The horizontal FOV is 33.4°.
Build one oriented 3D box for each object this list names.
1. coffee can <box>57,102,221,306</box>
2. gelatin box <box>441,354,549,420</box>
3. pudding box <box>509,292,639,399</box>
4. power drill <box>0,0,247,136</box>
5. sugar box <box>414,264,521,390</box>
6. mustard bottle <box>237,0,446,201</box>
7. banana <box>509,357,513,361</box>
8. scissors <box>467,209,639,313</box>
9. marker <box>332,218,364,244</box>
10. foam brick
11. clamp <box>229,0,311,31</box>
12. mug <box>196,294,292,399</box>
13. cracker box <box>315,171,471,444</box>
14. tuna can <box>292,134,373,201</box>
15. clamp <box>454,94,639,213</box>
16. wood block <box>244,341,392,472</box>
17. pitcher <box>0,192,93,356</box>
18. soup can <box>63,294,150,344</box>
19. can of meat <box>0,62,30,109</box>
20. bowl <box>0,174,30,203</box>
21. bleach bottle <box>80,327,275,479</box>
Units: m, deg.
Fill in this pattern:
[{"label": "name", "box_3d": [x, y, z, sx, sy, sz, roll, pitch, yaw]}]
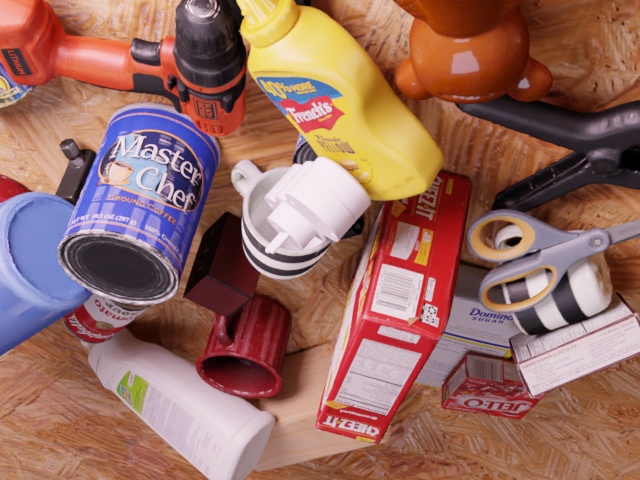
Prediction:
[{"label": "coffee can", "box_3d": [-0.150, -0.031, 0.900, 0.103, 0.140, 0.103, 9, 145, 6]}, {"label": "gelatin box", "box_3d": [0.175, 0.149, 1.065, 0.089, 0.030, 0.073, 11, 145, -11]}, {"label": "pudding box", "box_3d": [0.225, 0.091, 0.935, 0.113, 0.090, 0.039, -26, 97, 9]}, {"label": "power drill", "box_3d": [-0.145, -0.142, 0.784, 0.187, 0.057, 0.184, 15, 162, 3]}, {"label": "sugar box", "box_3d": [0.145, 0.092, 1.058, 0.093, 0.048, 0.176, 14, 142, -7]}, {"label": "mustard bottle", "box_3d": [0.005, -0.106, 0.751, 0.096, 0.058, 0.191, 11, 151, 48]}, {"label": "banana", "box_3d": [0.229, 0.104, 1.056, 0.069, 0.037, 0.198, 26, 145, 1]}, {"label": "scissors", "box_3d": [0.206, -0.012, 0.859, 0.202, 0.016, 0.096, -34, 98, 20]}, {"label": "marker", "box_3d": [-0.007, 0.001, 1.003, 0.121, 0.020, 0.020, -20, 133, 38]}, {"label": "foam brick", "box_3d": [-0.088, 0.024, 1.012, 0.051, 0.078, 0.053, 28, 141, -18]}, {"label": "clamp", "box_3d": [-0.054, -0.194, 0.725, 0.171, 0.039, 0.120, 33, 151, -35]}, {"label": "mug", "box_3d": [-0.080, 0.102, 1.115, 0.093, 0.081, 0.117, -5, 141, 25]}, {"label": "cracker box", "box_3d": [0.062, 0.061, 0.937, 0.072, 0.164, 0.214, 16, 145, -1]}, {"label": "tuna can", "box_3d": [0.022, -0.070, 0.880, 0.086, 0.033, 0.086, 9, 145, 6]}, {"label": "clamp", "box_3d": [0.214, -0.064, 0.820, 0.210, 0.036, 0.164, 2, 150, 15]}, {"label": "wood block", "box_3d": [-0.020, 0.191, 1.212, 0.207, 0.090, 0.090, -23, 131, 40]}, {"label": "pitcher", "box_3d": [-0.312, 0.036, 0.969, 0.149, 0.145, 0.243, 27, 143, -36]}, {"label": "soup can", "box_3d": [-0.219, 0.060, 1.116, 0.068, 0.068, 0.102, 30, 142, -22]}, {"label": "can of meat", "box_3d": [-0.288, -0.149, 0.856, 0.102, 0.057, 0.084, -5, 144, 25]}, {"label": "bowl", "box_3d": [-0.326, -0.019, 1.050, 0.162, 0.055, 0.162, 9, 145, 6]}, {"label": "bleach bottle", "box_3d": [-0.171, 0.165, 1.187, 0.251, 0.067, 0.103, 35, 127, 18]}]
